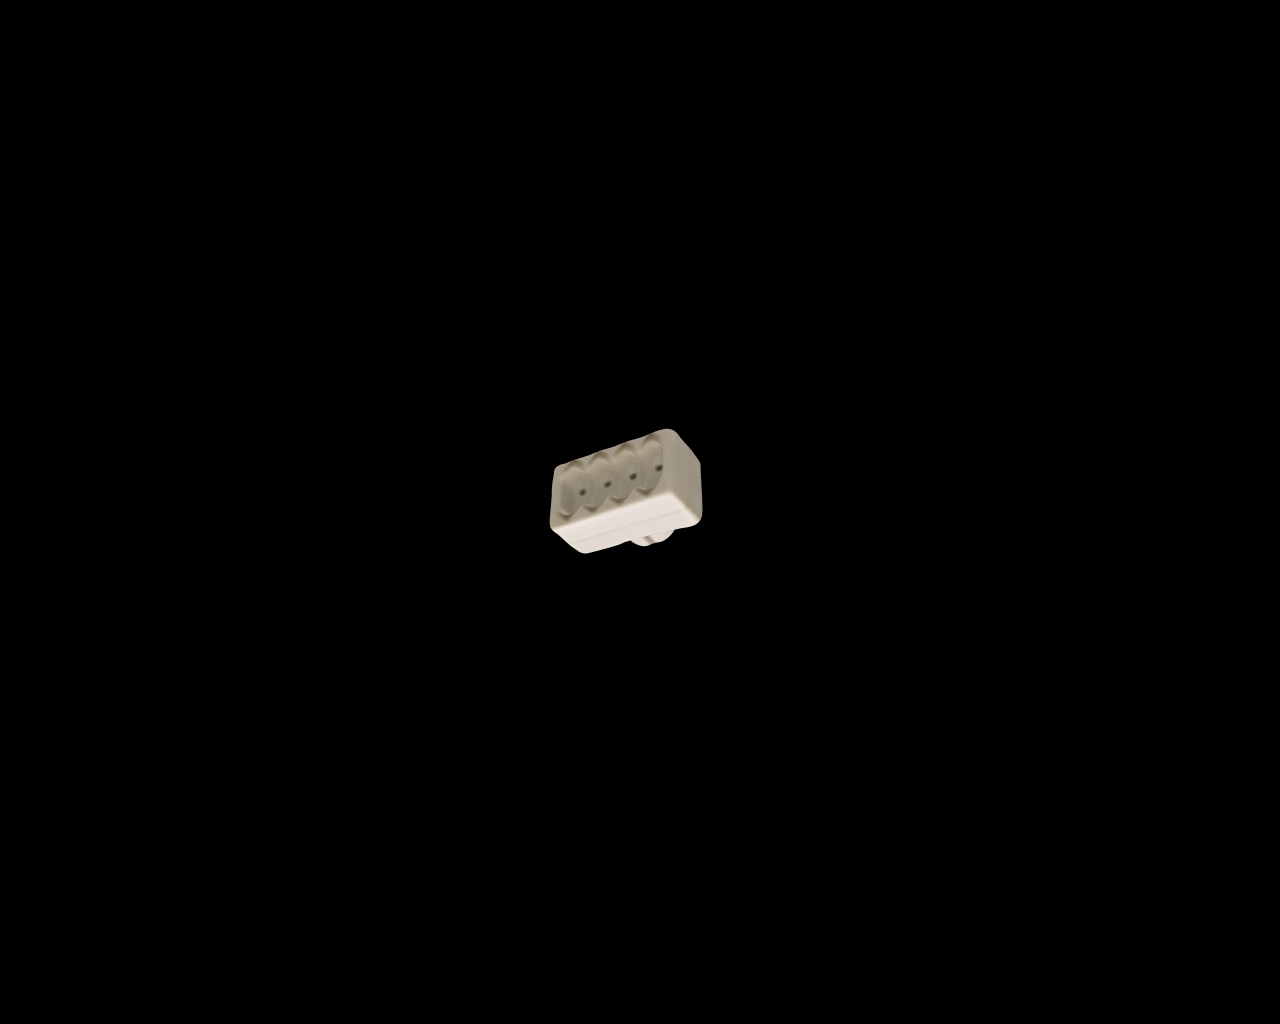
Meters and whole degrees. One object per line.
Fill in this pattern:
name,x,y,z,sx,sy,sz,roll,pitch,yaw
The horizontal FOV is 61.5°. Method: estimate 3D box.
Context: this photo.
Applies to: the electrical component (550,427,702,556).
electrical component,0.001,-0.003,0.650,0.083,0.047,0.075,-17,-36,24
